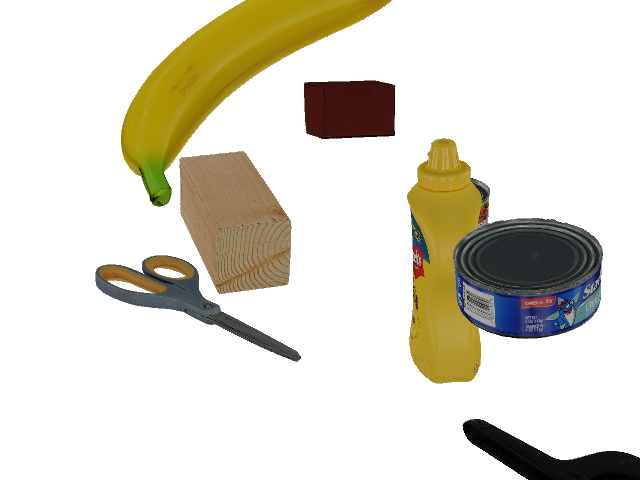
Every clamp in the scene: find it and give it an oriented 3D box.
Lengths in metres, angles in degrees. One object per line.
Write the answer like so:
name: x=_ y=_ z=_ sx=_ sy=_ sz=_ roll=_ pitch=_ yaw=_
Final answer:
clamp: x=0.199 y=0.217 z=0.869 sx=0.210 sy=0.036 sz=0.164 roll=3 pitch=37 yaw=24

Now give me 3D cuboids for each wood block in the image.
wood block: x=-0.109 y=-0.027 z=1.324 sx=0.090 sy=0.090 sz=0.206 roll=-7 pitch=30 yaw=-18

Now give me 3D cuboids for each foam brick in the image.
foam brick: x=0.029 y=-0.129 z=1.046 sx=0.078 sy=0.051 sz=0.053 roll=-4 pitch=15 yaw=-20

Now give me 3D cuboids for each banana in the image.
banana: x=-0.041 y=-0.091 z=0.562 sx=0.070 sy=0.197 sz=0.037 roll=32 pitch=-27 yaw=21

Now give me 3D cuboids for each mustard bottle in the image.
mustard bottle: x=0.099 y=0.012 z=0.854 sx=0.058 sy=0.192 sz=0.096 roll=-3 pitch=25 yaw=1

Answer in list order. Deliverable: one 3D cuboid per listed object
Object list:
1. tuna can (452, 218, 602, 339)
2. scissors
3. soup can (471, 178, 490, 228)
tuna can: x=0.122 y=0.021 z=0.628 sx=0.086 sy=0.034 sz=0.086 roll=-6 pitch=29 yaw=3
scissors: x=-0.091 y=0.050 z=0.887 sx=0.202 sy=0.016 sz=0.096 roll=16 pitch=24 yaw=17
soup can: x=0.154 y=-0.011 z=1.188 sx=0.068 sy=0.102 sz=0.068 roll=-4 pitch=31 yaw=2
